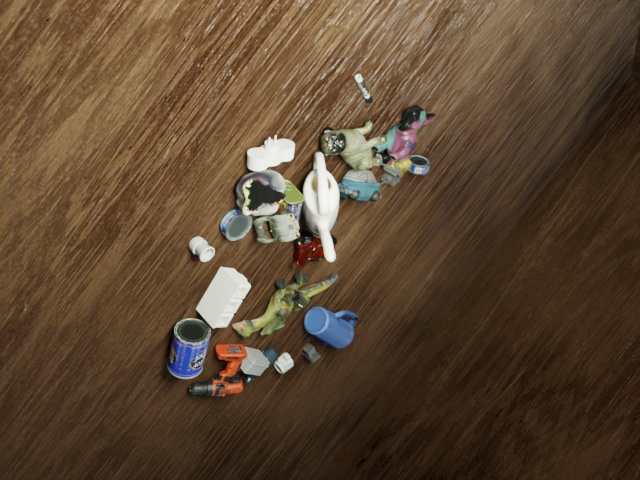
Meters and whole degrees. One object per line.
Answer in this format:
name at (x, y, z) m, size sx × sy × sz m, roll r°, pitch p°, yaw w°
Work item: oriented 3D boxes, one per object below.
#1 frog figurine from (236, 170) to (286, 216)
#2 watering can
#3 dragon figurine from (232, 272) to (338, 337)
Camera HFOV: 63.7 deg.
frog figurine at (-0.151, -0.123, 1.346) m, size 0.137 × 0.122 × 0.160 m, roll -42°, pitch -175°, yaw 4°
watering can at (0.004, -0.072, 1.433) m, size 0.104 × 0.354 × 0.220 m, roll -3°, pitch 156°, yaw -3°
dragon figurine at (-0.120, 0.238, 1.783) m, size 0.413 × 0.124 × 0.238 m, roll -12°, pitch 149°, yaw -45°
